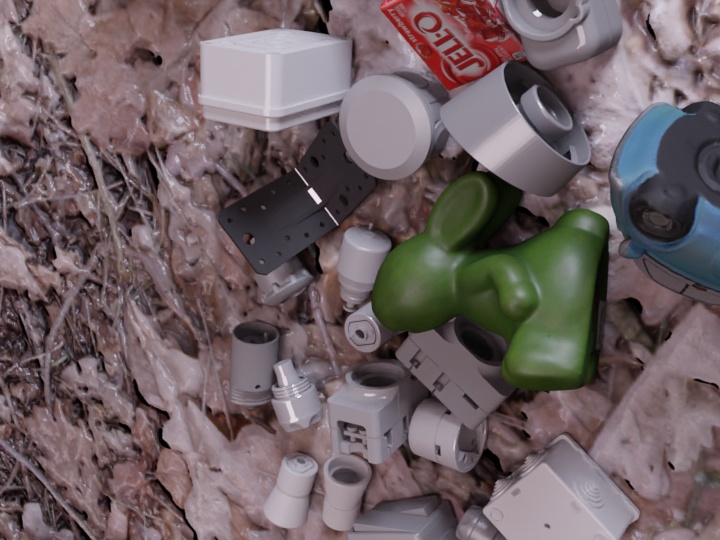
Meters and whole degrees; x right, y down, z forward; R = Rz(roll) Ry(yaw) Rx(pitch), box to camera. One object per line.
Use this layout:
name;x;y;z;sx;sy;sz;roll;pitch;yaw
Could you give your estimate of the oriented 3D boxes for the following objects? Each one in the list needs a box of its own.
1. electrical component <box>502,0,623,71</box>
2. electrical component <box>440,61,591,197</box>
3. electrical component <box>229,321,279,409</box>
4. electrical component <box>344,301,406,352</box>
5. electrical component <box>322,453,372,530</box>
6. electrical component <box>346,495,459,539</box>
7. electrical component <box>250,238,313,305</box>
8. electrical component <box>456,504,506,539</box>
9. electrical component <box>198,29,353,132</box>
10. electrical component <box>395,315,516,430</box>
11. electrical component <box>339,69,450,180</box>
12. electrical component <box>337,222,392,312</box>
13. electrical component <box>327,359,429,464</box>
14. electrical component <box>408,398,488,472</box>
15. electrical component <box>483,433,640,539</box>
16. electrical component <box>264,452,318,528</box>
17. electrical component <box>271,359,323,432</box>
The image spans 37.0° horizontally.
electrical component;0.132;-0.185;0.718;0.054;0.059;0.095;-9;104;36
electrical component;0.111;-0.095;0.749;0.064;0.099;0.099;-39;86;32
electrical component;-0.099;0.093;1.002;0.043;0.043;0.081;20;120;26
electrical component;0.017;0.041;0.887;0.044;0.065;0.044;14;116;29
electrical component;-0.015;0.208;0.997;0.044;0.044;0.065;25;126;24
electrical component;0.045;0.239;0.955;0.096;0.062;0.061;-10;104;36
electrical component;-0.074;-0.003;0.946;0.048;0.048;0.062;-36;81;38
electrical component;0.115;0.229;0.921;0.061;0.035;0.035;29;123;19
electrical component;-0.064;-0.149;0.832;0.078;0.113;0.057;15;114;29
electrical component;0.084;0.072;0.865;0.089;0.050;0.055;44;128;11
electrical component;0.029;-0.113;0.824;0.080;0.051;0.080;14;117;29
electrical component;0.000;0.000;0.898;0.040;0.040;0.078;28;123;22
electrical component;0.017;0.113;0.903;0.050;0.089;0.055;9;114;31
electrical component;0.073;0.136;0.898;0.047;0.055;0.055;11;115;34
electrical component;0.160;0.195;0.867;0.099;0.048;0.099;47;128;8
electrical component;-0.064;0.208;1.030;0.044;0.044;0.065;28;118;22
electrical component;-0.061;0.113;0.985;0.043;0.043;0.062;-12;101;37
